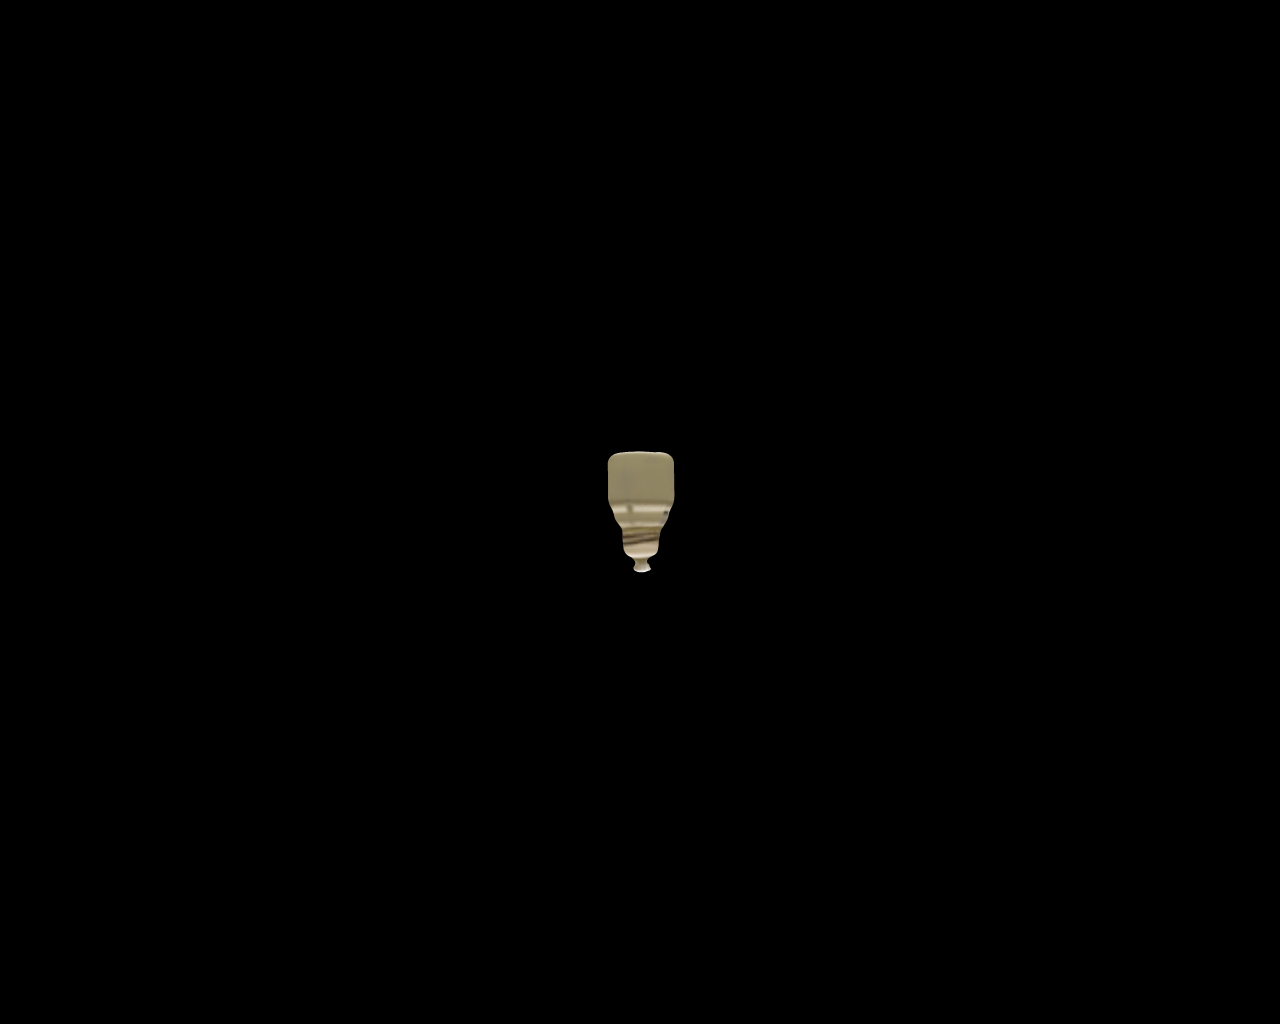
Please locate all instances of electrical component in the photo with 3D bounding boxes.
[{"bbox_3d":[0.001,-0.003,0.650,0.040,0.078,0.040,0,-2,0],"label":"electrical component"}]
